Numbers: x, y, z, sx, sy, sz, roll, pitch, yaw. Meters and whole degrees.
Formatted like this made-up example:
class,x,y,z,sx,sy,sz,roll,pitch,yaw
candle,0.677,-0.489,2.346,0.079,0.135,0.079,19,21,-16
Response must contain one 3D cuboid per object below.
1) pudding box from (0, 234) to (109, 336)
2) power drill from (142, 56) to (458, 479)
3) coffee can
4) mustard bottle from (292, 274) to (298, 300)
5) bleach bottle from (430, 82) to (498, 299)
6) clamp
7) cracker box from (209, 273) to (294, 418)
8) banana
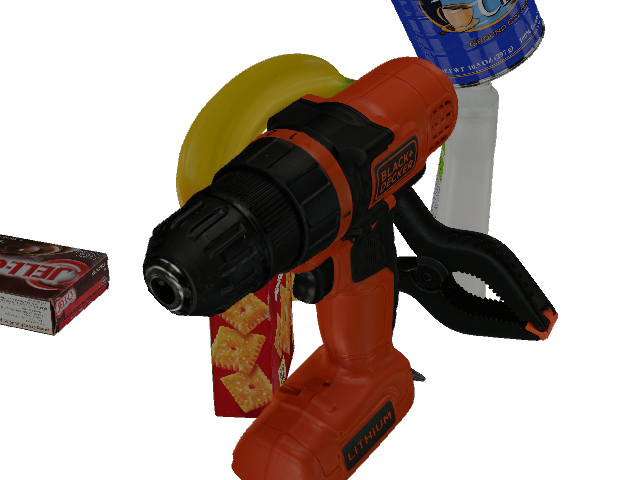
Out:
class,x,y,z,sx,sy,sz,roll,pitch,yaw
pudding box,-0.245,0.035,0.878,0.114,0.039,0.090,8,24,17
power drill,-0.004,0.030,0.470,0.057,0.188,0.184,25,42,27
coffee can,0.101,-0.203,0.815,0.103,0.102,0.140,0,-44,37
mustard bottle,-0.025,-0.021,1.315,0.096,0.192,0.058,-8,30,-22
bleach bottle,0.146,-0.060,1.088,0.068,0.251,0.102,2,29,-1
clamp,0.086,0.010,0.821,0.210,0.165,0.036,24,45,16
cracker box,-0.068,0.050,1.100,0.072,0.214,0.164,2,23,5
banana,-0.039,-0.072,0.656,0.070,0.037,0.197,23,43,22
